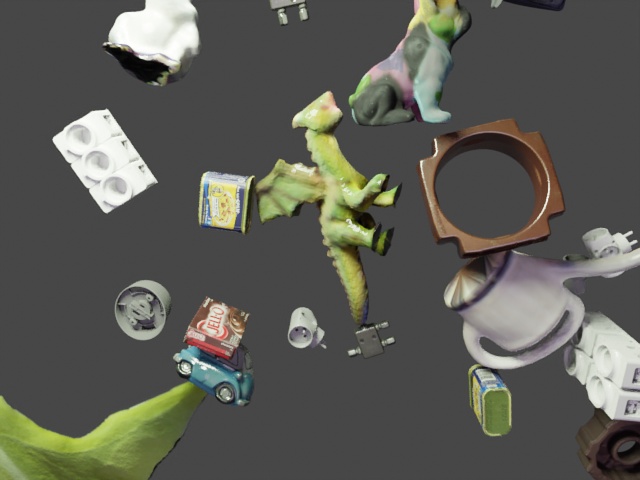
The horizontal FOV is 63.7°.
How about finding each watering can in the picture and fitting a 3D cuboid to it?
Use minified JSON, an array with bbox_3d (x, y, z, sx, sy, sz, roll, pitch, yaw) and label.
[{"bbox_3d":[0.365,0.082,0.882,0.224,0.343,0.106,36,23,-7],"label":"watering can"}]

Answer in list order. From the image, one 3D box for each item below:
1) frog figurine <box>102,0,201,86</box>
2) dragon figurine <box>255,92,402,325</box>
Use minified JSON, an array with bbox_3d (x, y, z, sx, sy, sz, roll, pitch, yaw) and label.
[{"bbox_3d":[-0.257,-0.336,0.826,0.137,0.162,0.120,9,-21,8],"label":"frog figurine"},{"bbox_3d":[0.003,-0.045,0.890,0.243,0.402,0.124,18,26,16],"label":"dragon figurine"}]
